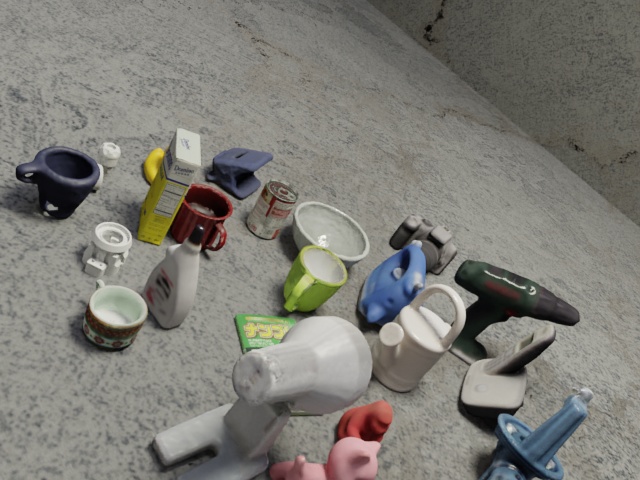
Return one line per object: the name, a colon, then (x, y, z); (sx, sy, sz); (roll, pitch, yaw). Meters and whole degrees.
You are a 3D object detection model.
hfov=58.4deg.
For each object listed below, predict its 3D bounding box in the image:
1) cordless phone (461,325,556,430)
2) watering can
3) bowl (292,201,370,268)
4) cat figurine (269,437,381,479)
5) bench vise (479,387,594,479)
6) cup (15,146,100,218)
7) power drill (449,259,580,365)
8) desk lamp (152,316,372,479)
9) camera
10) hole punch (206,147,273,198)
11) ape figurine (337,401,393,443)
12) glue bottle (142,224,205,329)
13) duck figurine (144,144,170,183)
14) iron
cordless phone: (0.336, 0.229, 1.002); (0.094, 0.185, 0.148); (35, 32, 4)
watering can: (0.163, 0.157, 0.941); (0.100, 0.194, 0.173); (41, 33, 14)
bowl: (0.010, 0.004, 1.130); (0.168, 0.074, 0.167); (23, 33, -15)
cat figurine: (0.015, 0.284, 0.710); (0.128, 0.117, 0.067); (14, 36, -28)
bench vise: (0.317, 0.318, 0.832); (0.121, 0.219, 0.207); (32, 32, 0)
cup: (-0.401, -0.079, 0.864); (0.118, 0.095, 0.091); (-10, 51, -48)
power drill: (0.338, 0.147, 1.094); (0.229, 0.208, 0.076); (33, 32, 2)
desk lamp: (-0.059, 0.192, 0.680); (0.204, 0.213, 0.117); (-11, 52, -48)
camera: (0.228, 0.012, 1.284); (0.143, 0.100, 0.137); (40, 32, 12)
hole punch: (-0.164, -0.154, 1.177); (0.101, 0.091, 0.109); (34, 32, 3)
ape figurine: (0.070, 0.263, 0.811); (0.078, 0.092, 0.076); (9, 39, -33)
glue bottle: (-0.197, 0.043, 0.802); (0.078, 0.173, 0.037); (46, 34, 21)
duck figurine: (-0.278, -0.144, 1.068); (0.078, 0.086, 0.104); (-12, 53, -49)
iron: (0.161, 0.071, 1.108); (0.119, 0.141, 0.258); (28, 32, -7)
